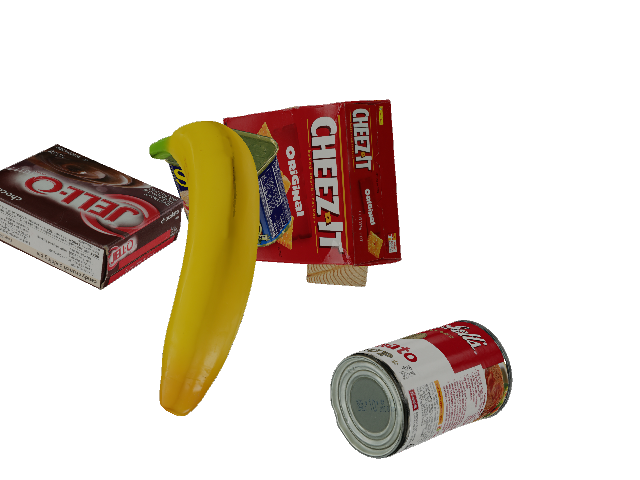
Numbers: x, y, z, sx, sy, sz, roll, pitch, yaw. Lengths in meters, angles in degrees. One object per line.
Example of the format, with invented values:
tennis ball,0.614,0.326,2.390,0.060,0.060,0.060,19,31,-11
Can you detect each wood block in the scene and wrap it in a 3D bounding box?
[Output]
wood block,0.032,-0.016,1.649,0.091,0.090,0.206,4,25,2

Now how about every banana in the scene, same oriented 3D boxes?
banana,-0.058,-0.003,0.551,0.037,0.198,0.070,22,-53,-27

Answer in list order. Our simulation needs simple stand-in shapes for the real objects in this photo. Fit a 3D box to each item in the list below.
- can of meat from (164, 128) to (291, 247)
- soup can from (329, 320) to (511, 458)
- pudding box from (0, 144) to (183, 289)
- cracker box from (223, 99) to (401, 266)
can of meat,-0.079,-0.047,0.923,0.102,0.084,0.057,16,49,29
soup can,0.064,0.094,0.684,0.102,0.068,0.069,-11,8,-41
pudding box,-0.164,-0.018,0.722,0.114,0.039,0.089,22,29,18
cracker box,-0.015,-0.058,1.128,0.071,0.164,0.214,-8,6,-37
